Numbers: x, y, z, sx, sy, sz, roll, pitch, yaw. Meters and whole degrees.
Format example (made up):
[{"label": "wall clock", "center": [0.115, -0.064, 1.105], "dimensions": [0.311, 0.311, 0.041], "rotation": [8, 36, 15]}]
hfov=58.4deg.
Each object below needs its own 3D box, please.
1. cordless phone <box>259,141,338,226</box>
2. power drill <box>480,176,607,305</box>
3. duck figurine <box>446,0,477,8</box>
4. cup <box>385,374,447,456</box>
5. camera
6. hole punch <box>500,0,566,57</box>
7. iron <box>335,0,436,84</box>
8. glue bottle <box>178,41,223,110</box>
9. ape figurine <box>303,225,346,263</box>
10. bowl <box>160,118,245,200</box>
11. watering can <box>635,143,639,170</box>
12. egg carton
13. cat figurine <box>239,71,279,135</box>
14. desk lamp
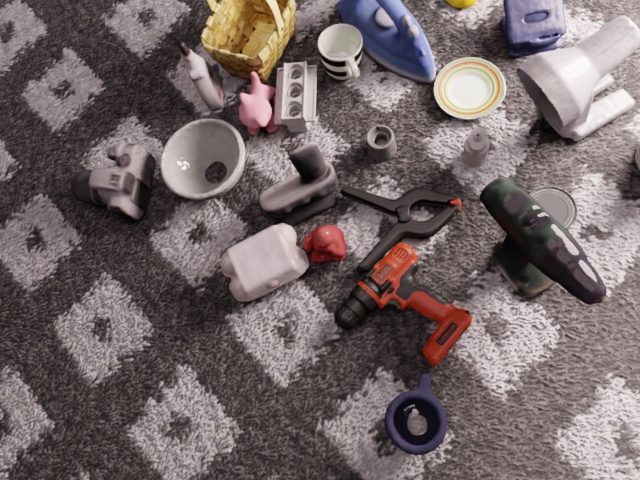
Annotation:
[{"label": "cordless phone", "center": [-0.048, -0.107, 0.995], "dimensions": [0.147, 0.185, 0.094], "rotation": [-30, 69, 1]}, {"label": "power drill", "center": [0.326, 0.018, 0.867], "dimensions": [0.075, 0.209, 0.229], "rotation": [-34, 69, -1]}, {"label": "duck figurine", "center": [0.273, -0.515, 1.116], "dimensions": [0.077, 0.086, 0.104], "rotation": [-22, 69, 4]}, {"label": "cup", "center": [0.151, 0.267, 0.882], "dimensions": [0.091, 0.095, 0.118], "rotation": [11, 75, 15]}, {"label": "camera", "center": [-0.410, -0.120, 1.116], "dimensions": [0.136, 0.101, 0.143], "rotation": [5, 73, 13]}, {"label": "hole punch", "center": [0.395, -0.405, 1.054], "dimensions": [0.108, 0.091, 0.101], "rotation": [-10, 71, 8]}, {"label": "iron", "center": [0.134, -0.418, 1.083], "dimensions": [0.118, 0.142, 0.258], "rotation": [-38, 69, -2]}, {"label": "glue bottle", "center": [-0.234, -0.326, 1.109], "dimensions": [0.037, 0.173, 0.078], "rotation": [-16, 70, 6]}, {"label": "ape figurine", "center": [0.009, 0.004, 0.997], "dimensions": [0.077, 0.092, 0.076], "rotation": [35, 82, 19]}, {"label": "bowl", "center": [-0.214, -0.143, 1.098], "dimensions": [0.167, 0.075, 0.167], "rotation": [-3, 72, 10]}, {"label": "watering can", "center": [0.573, -0.175, 0.889], "dimensions": [0.100, 0.194, 0.173], "rotation": [2, 73, 12]}, {"label": "egg carton", "center": [-0.099, 0.042, 1.019], "dimensions": [0.150, 0.069, 0.107], "rotation": [-28, 69, 1]}, {"label": "cat figurine", "center": [-0.121, -0.259, 1.094], "dimensions": [0.067, 0.118, 0.128], "rotation": [-4, 72, 10]}, {"label": "desk lamp", "center": [0.423, -0.256, 0.934], "dimensions": [0.203, 0.214, 0.117], "rotation": [-32, 69, 0]}]
